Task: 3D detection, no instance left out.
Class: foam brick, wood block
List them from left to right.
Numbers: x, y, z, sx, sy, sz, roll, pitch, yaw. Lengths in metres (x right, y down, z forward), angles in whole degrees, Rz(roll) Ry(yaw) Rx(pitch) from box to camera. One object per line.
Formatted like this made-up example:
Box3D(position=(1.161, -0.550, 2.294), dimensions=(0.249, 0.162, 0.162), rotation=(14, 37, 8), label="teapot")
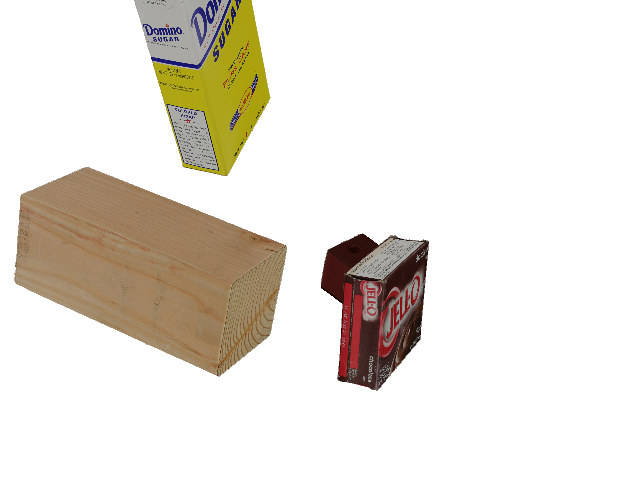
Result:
Box3D(position=(-0.144, 0.021, 0.893), dimensions=(0.206, 0.090, 0.090), rotation=(21, 27, 20), label="wood block")
Box3D(position=(0.047, 0.039, 1.066), dimensions=(0.052, 0.051, 0.078), rotation=(-26, 47, -36), label="foam brick")

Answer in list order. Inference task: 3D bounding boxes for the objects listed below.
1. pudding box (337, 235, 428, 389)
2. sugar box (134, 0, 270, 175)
Box3D(position=(0.051, 0.054, 0.843), dimensions=(0.039, 0.090, 0.113), rotation=(10, 20, 18), label="pudding box")
Box3D(position=(-0.082, -0.140, 0.777), dimensions=(0.048, 0.093, 0.176), rotation=(14, -34, 15), label="sugar box")
